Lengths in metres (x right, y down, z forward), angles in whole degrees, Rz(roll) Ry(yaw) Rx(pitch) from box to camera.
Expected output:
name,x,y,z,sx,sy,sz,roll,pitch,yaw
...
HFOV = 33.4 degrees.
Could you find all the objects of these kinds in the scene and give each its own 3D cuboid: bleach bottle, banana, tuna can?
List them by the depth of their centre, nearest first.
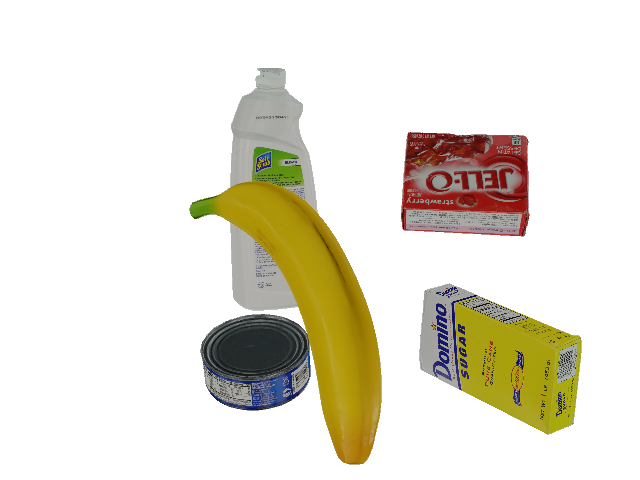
name,x,y,z,sx,sy,sz,roll,pitch,yaw
banana,-0.008,0.031,0.619,0.037,0.198,0.070,-1,-41,-46
tuna can,-0.050,0.096,0.843,0.086,0.034,0.086,-3,30,1
bleach bottle,-0.045,-0.056,1.131,0.102,0.251,0.068,-5,15,-23

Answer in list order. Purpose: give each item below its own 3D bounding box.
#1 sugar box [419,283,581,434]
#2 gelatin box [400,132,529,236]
name,x,y,z,sx,sy,sz,roll,pitch,yaw
sugar box,0.173,0.113,1.059,0.048,0.093,0.176,-13,23,-39
gelatin box,0.104,-0.042,0.766,0.089,0.073,0.030,3,-37,7
